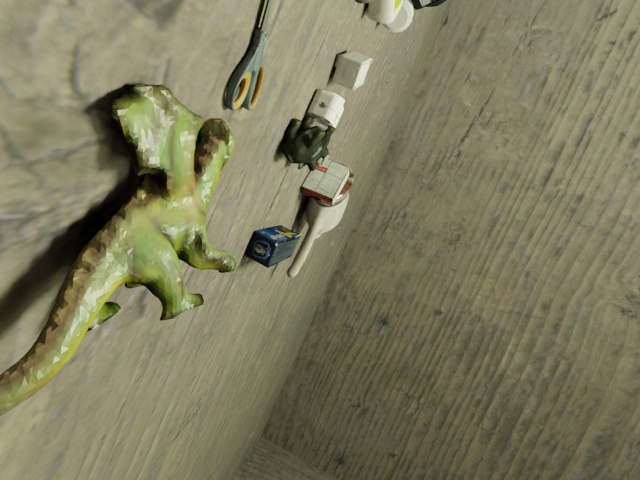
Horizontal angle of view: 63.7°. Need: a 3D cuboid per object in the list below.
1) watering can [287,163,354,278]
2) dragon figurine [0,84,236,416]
[{"bbox_3d":[0.004,-0.071,1.420,0.219,0.104,0.355,105,10,-55],"label":"watering can"},{"bbox_3d":[-0.184,-0.034,0.519,0.417,0.122,0.239,-51,146,-64],"label":"dragon figurine"}]
